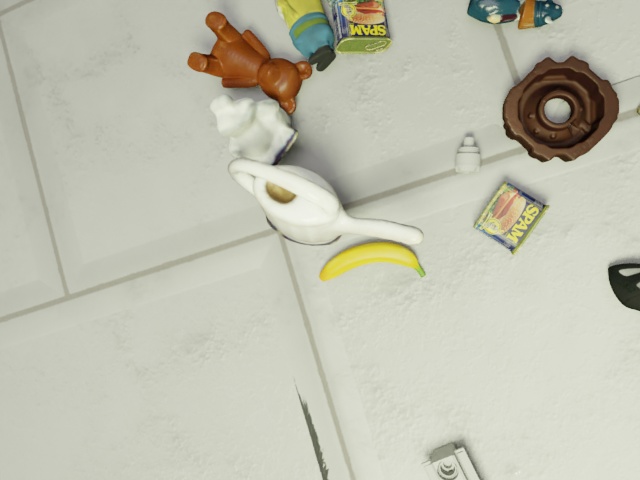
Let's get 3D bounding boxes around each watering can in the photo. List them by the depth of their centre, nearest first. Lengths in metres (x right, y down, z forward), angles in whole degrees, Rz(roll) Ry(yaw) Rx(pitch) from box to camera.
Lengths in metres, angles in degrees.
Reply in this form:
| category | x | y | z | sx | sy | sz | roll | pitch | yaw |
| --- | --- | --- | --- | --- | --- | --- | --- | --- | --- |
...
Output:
| category | x | y | z | sx | sy | sz | roll | pitch | yaw |
| --- | --- | --- | --- | --- | --- | --- | --- | --- | --- |
| watering can | 0.003 | -0.044 | 0.879 | 0.349 | 0.105 | 0.221 | 25 | -12 | 12 |

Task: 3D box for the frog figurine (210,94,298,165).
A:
| category | x | y | z | sx | sy | sz | roll | pitch | yaw |
| --- | --- | --- | --- | --- | --- | --- | --- | --- | --- |
| frog figurine | -0.131 | -0.207 | 0.947 | 0.158 | 0.126 | 0.135 | 34 | -47 | -15 |

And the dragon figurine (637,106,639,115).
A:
| category | x | y | z | sx | sy | sz | roll | pitch | yaw |
| --- | --- | --- | --- | --- | --- | --- | --- | --- | --- |
| dragon figurine | 0.721 | -0.116 | 0.778 | 0.409 | 0.242 | 0.123 | -1 | 5 | 30 |
